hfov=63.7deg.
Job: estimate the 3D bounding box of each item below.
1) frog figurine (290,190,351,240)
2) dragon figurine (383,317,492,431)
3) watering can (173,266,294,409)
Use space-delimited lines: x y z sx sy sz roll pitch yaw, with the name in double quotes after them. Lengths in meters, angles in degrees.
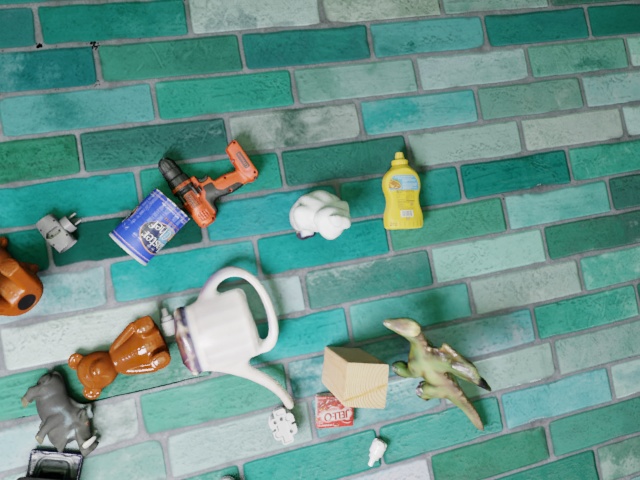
0.004 -0.059 1.182 0.137 0.159 0.123 -3 86 -12 "frog figurine"
0.293 0.311 1.175 0.409 0.241 0.123 43 75 -4 "dragon figurine"
-0.193 0.236 1.140 0.225 0.103 0.348 -17 88 -12 "watering can"
